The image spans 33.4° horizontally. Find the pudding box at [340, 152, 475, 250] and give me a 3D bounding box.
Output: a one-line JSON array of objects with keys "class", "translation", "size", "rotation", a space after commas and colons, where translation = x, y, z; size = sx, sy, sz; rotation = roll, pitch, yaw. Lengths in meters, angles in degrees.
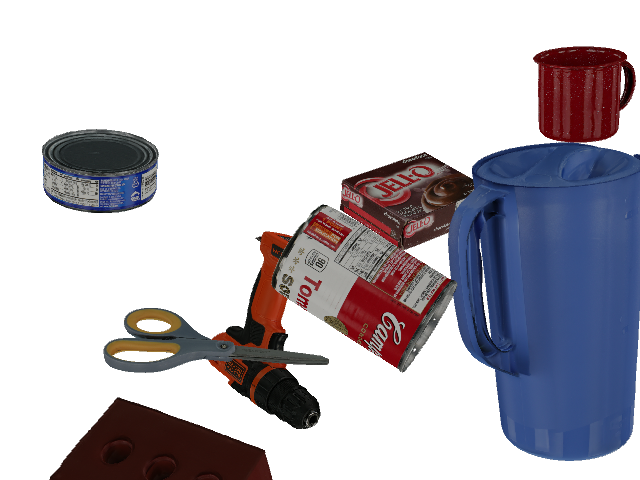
[{"class": "pudding box", "translation": [0.089, -0.039, 1.014], "size": [0.113, 0.039, 0.090], "rotation": [-19, 39, -36]}]

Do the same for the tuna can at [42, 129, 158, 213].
[{"class": "tuna can", "translation": [-0.165, -0.053, 0.803], "size": [0.086, 0.034, 0.086], "rotation": [5, 26, -3]}]

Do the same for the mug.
[{"class": "mug", "translation": [0.277, -0.153, 1.106], "size": [0.117, 0.081, 0.093], "rotation": [-15, 24, -25]}]

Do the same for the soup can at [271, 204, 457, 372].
[{"class": "soup can", "translation": [0.028, 0.029, 0.691], "size": [0.102, 0.068, 0.068], "rotation": [32, 7, 12]}]

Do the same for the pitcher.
[{"class": "pitcher", "translation": [0.185, 0.051, 0.852], "size": [0.149, 0.243, 0.145], "rotation": [-2, 18, 12]}]

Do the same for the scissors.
[{"class": "scissors", "translation": [-0.099, 0.091, 0.992], "size": [0.201, 0.016, 0.096], "rotation": [-2, 32, -11]}]

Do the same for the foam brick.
[{"class": "foam brick", "translation": [-0.064, 0.112, 0.452], "size": [0.078, 0.051, 0.053], "rotation": [15, 42, 23]}]

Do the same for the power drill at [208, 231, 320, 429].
[{"class": "power drill", "translation": [-0.042, 0.097, 1.196], "size": [0.057, 0.188, 0.185], "rotation": [13, 12, -47]}]
